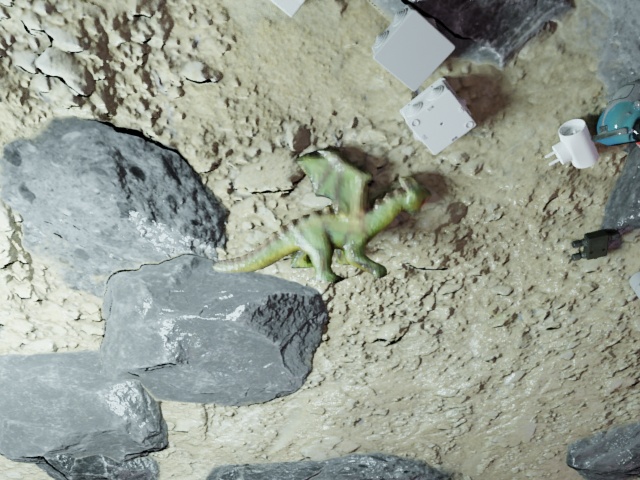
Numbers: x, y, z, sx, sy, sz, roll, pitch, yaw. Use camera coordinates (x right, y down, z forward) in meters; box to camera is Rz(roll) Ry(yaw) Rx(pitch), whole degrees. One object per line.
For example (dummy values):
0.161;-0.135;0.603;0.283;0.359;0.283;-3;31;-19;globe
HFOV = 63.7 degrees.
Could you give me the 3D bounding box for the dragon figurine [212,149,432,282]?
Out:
0.003;-0.047;0.933;0.410;0.124;0.239;-2;109;-4;dragon figurine
